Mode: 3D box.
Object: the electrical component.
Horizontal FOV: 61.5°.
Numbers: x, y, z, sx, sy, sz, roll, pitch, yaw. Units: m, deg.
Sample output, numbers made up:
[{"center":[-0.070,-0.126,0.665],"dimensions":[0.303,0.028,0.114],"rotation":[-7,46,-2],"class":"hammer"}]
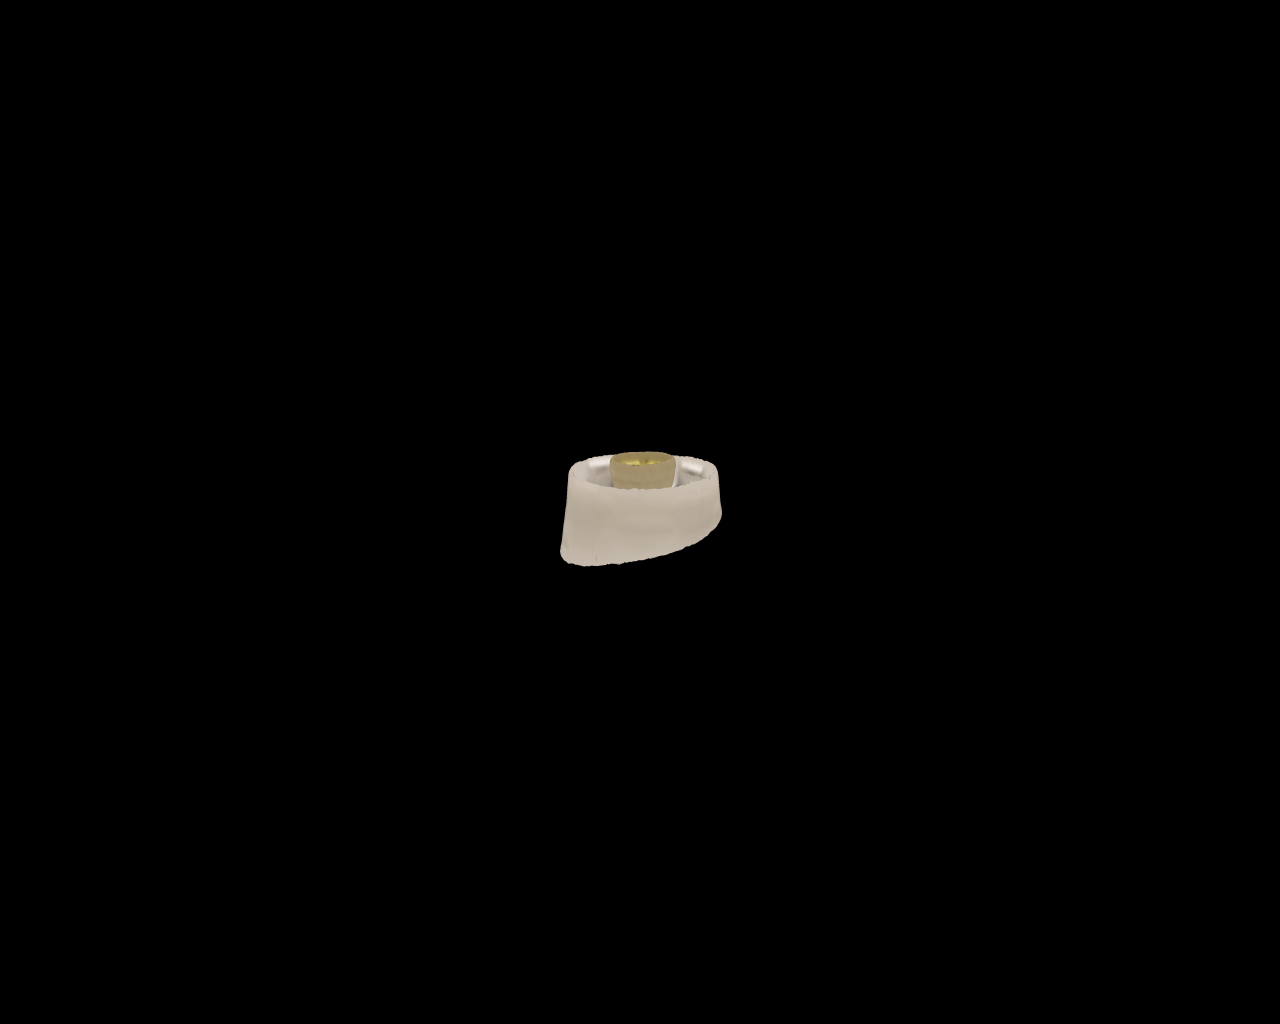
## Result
[{"center":[0.001,-0.003,0.650],"dimensions":[0.099,0.064,0.099],"rotation":[0,16,0],"class":"electrical component"}]
